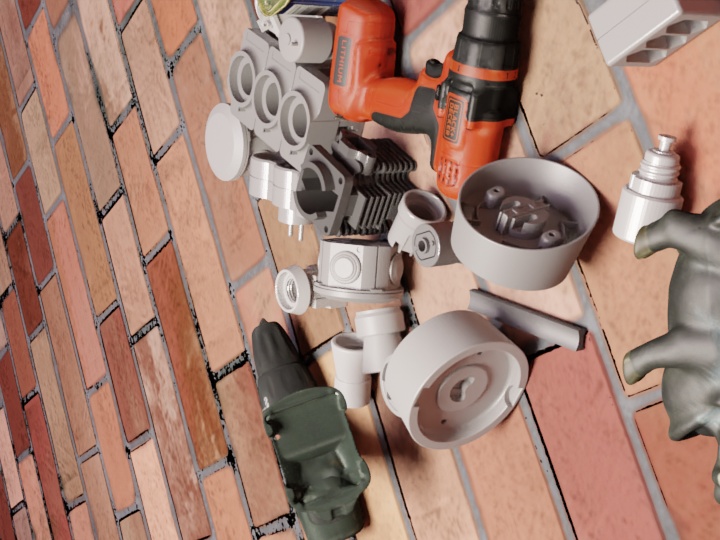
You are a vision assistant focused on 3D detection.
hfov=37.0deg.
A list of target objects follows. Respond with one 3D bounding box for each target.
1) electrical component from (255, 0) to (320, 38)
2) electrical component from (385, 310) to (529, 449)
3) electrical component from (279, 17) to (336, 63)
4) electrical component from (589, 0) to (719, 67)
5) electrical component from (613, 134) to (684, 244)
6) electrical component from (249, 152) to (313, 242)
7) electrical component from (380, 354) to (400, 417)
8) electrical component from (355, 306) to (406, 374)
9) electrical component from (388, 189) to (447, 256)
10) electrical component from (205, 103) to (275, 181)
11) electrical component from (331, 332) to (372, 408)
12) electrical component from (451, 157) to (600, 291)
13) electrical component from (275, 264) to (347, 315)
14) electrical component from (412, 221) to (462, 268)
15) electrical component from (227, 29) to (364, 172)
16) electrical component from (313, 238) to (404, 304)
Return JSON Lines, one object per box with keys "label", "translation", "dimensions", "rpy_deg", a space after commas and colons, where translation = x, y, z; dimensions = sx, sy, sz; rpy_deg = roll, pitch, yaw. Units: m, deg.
{"label": "electrical component", "translation": [-0.072, -0.251, 1.030], "dimensions": [0.055, 0.066, 0.048], "rpy_deg": [44, 163, 52]}
{"label": "electrical component", "translation": [0.071, 0.081, 0.849], "dimensions": [0.060, 0.108, 0.108], "rpy_deg": [52, 134, 44]}
{"label": "electrical component", "translation": [-0.037, -0.206, 0.967], "dimensions": [0.040, 0.078, 0.040], "rpy_deg": [13, 106, 52]}
{"label": "electrical component", "translation": [0.184, -0.180, 0.695], "dimensions": [0.066, 0.047, 0.076], "rpy_deg": [-35, 67, 51]}
{"label": "electrical component", "translation": [0.194, -0.050, 0.710], "dimensions": [0.040, 0.040, 0.078], "rpy_deg": [33, 122, 47]}
{"label": "electrical component", "translation": [-0.060, -0.065, 1.047], "dimensions": [0.138, 0.052, 0.073], "rpy_deg": [26, 116, 50]}
{"label": "electrical component", "translation": [0.052, 0.096, 0.924], "dimensions": [0.055, 0.047, 0.055], "rpy_deg": [13, 106, 53]}
{"label": "electrical component", "translation": [0.020, 0.062, 0.964], "dimensions": [0.045, 0.045, 0.055], "rpy_deg": [-12, 85, 54]}
{"label": "electrical component", "translation": [0.047, -0.039, 0.915], "dimensions": [0.040, 0.040, 0.046], "rpy_deg": [60, 144, 29]}
{"label": "electrical component", "translation": [-0.125, -0.134, 1.124], "dimensions": [0.080, 0.051, 0.080], "rpy_deg": [13, 106, 53]}
{"label": "electrical component", "translation": [-0.006, 0.096, 1.011], "dimensions": [0.044, 0.044, 0.065], "rpy_deg": [29, 123, 48]}
{"label": "electrical component", "translation": [0.116, -0.033, 0.775], "dimensions": [0.099, 0.099, 0.064], "rpy_deg": [49, 138, 38]}
{"label": "electrical component", "translation": [-0.048, 0.017, 1.041], "dimensions": [0.066, 0.055, 0.048], "rpy_deg": [13, 106, 52]}
{"label": "electrical component", "translation": [0.074, -0.022, 0.857], "dimensions": [0.044, 0.065, 0.044], "rpy_deg": [13, 106, 53]}
{"label": "electrical component", "translation": [-0.063, -0.163, 1.026], "dimensions": [0.150, 0.062, 0.089], "rpy_deg": [42, 128, 42]}
{"label": "electrical component", "translation": [0.000, 0.000, 0.953], "dimensions": [0.080, 0.080, 0.051], "rpy_deg": [12, 101, 53]}
